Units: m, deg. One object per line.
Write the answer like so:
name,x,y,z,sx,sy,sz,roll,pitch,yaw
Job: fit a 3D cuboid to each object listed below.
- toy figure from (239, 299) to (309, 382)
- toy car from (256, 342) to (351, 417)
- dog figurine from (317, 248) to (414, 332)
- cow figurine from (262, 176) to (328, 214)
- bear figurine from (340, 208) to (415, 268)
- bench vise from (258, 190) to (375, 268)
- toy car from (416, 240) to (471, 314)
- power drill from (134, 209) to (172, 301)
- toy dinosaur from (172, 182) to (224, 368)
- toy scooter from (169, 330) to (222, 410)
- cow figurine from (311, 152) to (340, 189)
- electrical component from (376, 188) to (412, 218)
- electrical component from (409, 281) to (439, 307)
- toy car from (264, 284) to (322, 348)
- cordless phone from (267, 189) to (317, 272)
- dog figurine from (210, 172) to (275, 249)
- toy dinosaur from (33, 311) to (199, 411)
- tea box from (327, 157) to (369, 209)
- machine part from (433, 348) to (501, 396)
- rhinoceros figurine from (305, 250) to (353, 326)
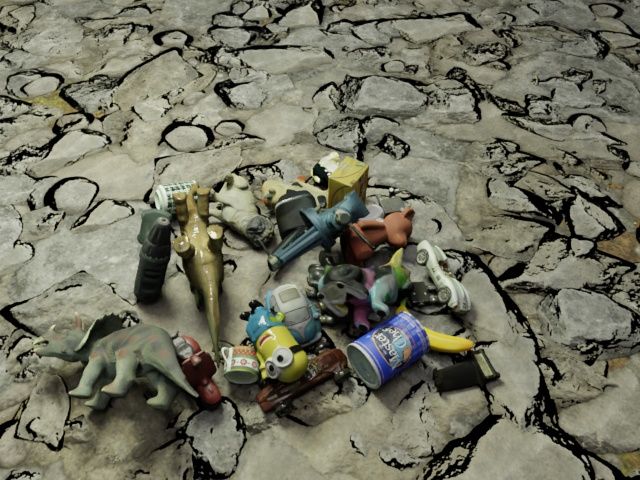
toy figure,-0.089,0.199,1.069,0.089,0.082,0.180,-3,40,-36
toy car,-0.033,0.278,1.089,0.202,0.053,0.089,-23,56,-22
dog figurine,0.112,0.085,1.176,0.191,0.108,0.219,36,40,1
cow figurine,-0.066,-0.107,1.415,0.195,0.085,0.127,22,45,16
bear figurine,0.151,0.004,1.298,0.196,0.120,0.132,-9,52,-16
bench vise,-0.008,-0.012,1.197,0.241,0.128,0.224,-35,18,-7
toy car,0.286,0.085,1.244,0.073,0.056,0.202,22,33,-41
power drill,-0.374,0.008,1.228,0.086,0.231,0.207,6,29,-25
toy dinosaur,-0.259,0.046,1.192,0.105,0.198,0.472,-8,49,-9
toy scooter,-0.256,0.241,1.062,0.075,0.135,0.184,-32,55,-25
cow figurine,0.047,-0.164,1.474,0.098,0.068,0.167,-28,51,-17
electrical component,0.199,-0.095,1.430,0.078,0.045,0.102,-6,49,-8
electrical component,0.228,0.127,1.247,0.094,0.021,0.063,-2,49,-5
toy car,-0.061,0.151,1.169,0.109,0.102,0.162,-15,52,-15
cordless phone,-0.082,-0.024,1.293,0.089,0.146,0.184,17,48,25
dog figurine,-0.182,-0.076,1.385,0.191,0.121,0.172,29,56,5
toy dinosaur,-0.358,0.219,1.023,0.405,0.131,0.192,-7,56,24
tea box,0.069,-0.113,1.361,0.068,0.169,0.098,26,51,18
machine part,0.297,0.273,1.111,0.139,0.039,0.084,-15,58,-16
rhinoceros figurine,0.024,0.104,1.231,0.112,0.073,0.190,-12,50,-10
